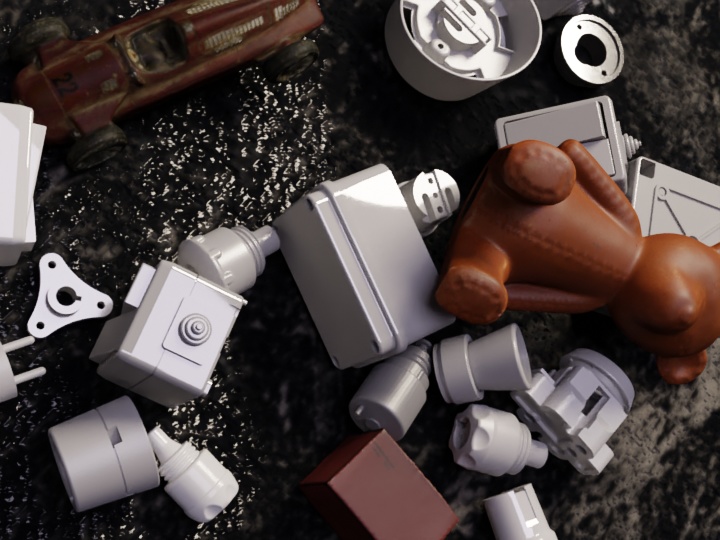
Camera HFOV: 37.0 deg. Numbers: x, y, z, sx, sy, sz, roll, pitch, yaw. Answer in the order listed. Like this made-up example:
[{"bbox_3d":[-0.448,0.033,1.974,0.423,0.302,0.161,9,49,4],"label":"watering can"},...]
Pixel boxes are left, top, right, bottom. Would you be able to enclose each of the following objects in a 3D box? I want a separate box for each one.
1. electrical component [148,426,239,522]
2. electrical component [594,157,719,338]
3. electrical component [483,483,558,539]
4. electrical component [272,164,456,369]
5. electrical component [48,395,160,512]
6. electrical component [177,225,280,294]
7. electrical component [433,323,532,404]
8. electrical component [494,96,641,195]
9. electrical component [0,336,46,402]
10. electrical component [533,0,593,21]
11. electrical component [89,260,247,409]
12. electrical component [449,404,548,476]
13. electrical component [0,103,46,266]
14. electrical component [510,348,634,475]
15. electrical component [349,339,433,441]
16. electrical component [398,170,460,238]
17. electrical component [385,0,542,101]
[{"bbox_3d":[-0.102,0.117,0.632,0.061,0.035,0.035,47,65,-4],"label":"electrical component"},{"bbox_3d":[0.226,-0.013,0.787,0.109,0.056,0.108,18,72,-18],"label":"electrical component"},{"bbox_3d":[0.105,0.167,0.705,0.040,0.040,0.046,-15,78,-25],"label":"electrical component"},{"bbox_3d":[0.000,0.000,0.679,0.057,0.078,0.113,-24,88,-28],"label":"electrical component"},{"bbox_3d":[-0.145,0.105,0.607,0.047,0.055,0.055,-19,86,-22],"label":"electrical component"},{"bbox_3d":[-0.078,-0.007,0.667,0.062,0.048,0.048,-31,91,-32],"label":"electrical component"},{"bbox_3d":[0.080,0.062,0.703,0.055,0.045,0.045,-14,81,16],"label":"electrical component"},{"bbox_3d":[0.146,-0.080,0.743,0.096,0.061,0.061,-11,80,13],"label":"electrical component"},{"bbox_3d":[-0.215,0.060,0.594,0.079,0.043,0.077,-20,86,-26],"label":"electrical component"},{"bbox_3d":[0.154,-0.243,0.790,0.048,0.100,0.099,-30,90,-38],"label":"electrical component"},{"bbox_3d":[-0.111,0.036,0.613,0.061,0.096,0.061,27,69,-14],"label":"electrical component"},{"bbox_3d":[0.094,0.115,0.710,0.062,0.043,0.043,18,71,-20],"label":"electrical component"},{"bbox_3d":[-0.214,-0.055,0.611,0.061,0.062,0.096,5,76,-22],"label":"electrical component"},{"bbox_3d":[0.149,0.091,0.731,0.078,0.058,0.057,48,68,-6],"label":"electrical component"},{"bbox_3d":[0.025,0.075,0.692,0.040,0.040,0.078,44,52,-8],"label":"electrical component"},{"bbox_3d":[0.042,-0.044,0.724,0.040,0.046,0.040,6,74,-21],"label":"electrical component"},{"bbox_3d":[0.069,-0.169,0.754,0.099,0.064,0.099,5,76,-22],"label":"electrical component"}]
